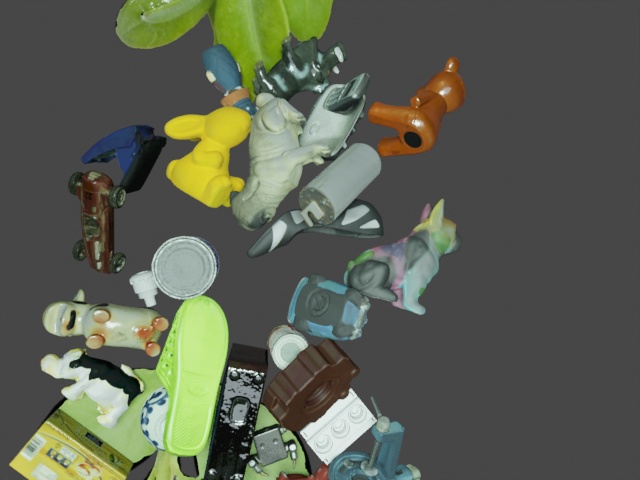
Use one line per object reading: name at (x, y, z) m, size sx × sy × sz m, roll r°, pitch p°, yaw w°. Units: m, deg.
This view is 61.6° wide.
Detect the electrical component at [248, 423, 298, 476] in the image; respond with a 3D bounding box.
electrical component at (-0.087, 0.387, 0.994) m, size 0.102 × 0.045 × 0.078 m, roll -11°, pitch 92°, yaw -9°

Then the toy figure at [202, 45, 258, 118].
toy figure at (-0.161, -0.279, 0.986) m, size 0.064 × 0.058 × 0.154 m, roll -26°, pitch 98°, yaw -2°

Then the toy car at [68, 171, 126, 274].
toy car at (-0.376, -0.022, 0.905) m, size 0.089 × 0.053 × 0.202 m, roll 18°, pitch 122°, yaw 4°

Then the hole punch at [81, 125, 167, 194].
hole punch at (-0.332, -0.152, 0.924) m, size 0.092 × 0.142 × 0.115 m, roll 34°, pitch 96°, yaw -3°

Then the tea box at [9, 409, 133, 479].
tea box at (-0.426, 0.387, 0.930) m, size 0.169 × 0.068 × 0.098 m, roll 42°, pitch 84°, yaw -7°

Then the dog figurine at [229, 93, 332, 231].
dog figurine at (-0.101, -0.131, 0.905) m, size 0.190 × 0.121 × 0.172 m, roll -41°, pitch 83°, yaw -9°

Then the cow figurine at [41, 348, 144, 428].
cow figurine at (-0.396, 0.238, 0.937) m, size 0.167 × 0.068 × 0.098 m, roll 43°, pitch 78°, yaw -9°

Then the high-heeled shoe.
high-heeled shoe at (-0.002, -0.003, 0.986) m, size 0.249 × 0.086 × 0.145 m, roll -39°, pitch 87°, yaw -18°

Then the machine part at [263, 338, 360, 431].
machine part at (-0.013, 0.253, 0.928) m, size 0.179 × 0.179 × 0.056 m, roll -42°, pitch 56°, yaw -7°

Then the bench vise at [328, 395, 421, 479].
bench vise at (0.107, 0.406, 0.949) m, size 0.224 × 0.129 × 0.240 m, roll 1°, pitch 114°, yaw -22°

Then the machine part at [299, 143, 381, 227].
machine part at (0.038, -0.103, 0.962) m, size 0.079 × 0.079 × 0.243 m, roll 49°, pitch 52°, yaw -5°

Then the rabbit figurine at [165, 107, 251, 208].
rabbit figurine at (-0.188, -0.160, 0.951) m, size 0.162 × 0.122 × 0.173 m, roll 35°, pitch 105°, yaw 15°

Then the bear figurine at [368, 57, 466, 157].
bear figurine at (0.194, -0.254, 1.023) m, size 0.132 × 0.120 × 0.196 m, roll 10°, pitch 55°, yaw 31°

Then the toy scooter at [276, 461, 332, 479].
toy scooter at (-0.041, 0.481, 0.973) m, size 0.135 × 0.075 × 0.184 m, roll 32°, pitch 82°, yaw -31°

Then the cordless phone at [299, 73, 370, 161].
cordless phone at (0.035, -0.216, 0.951) m, size 0.089 × 0.184 × 0.146 m, roll 31°, pitch 85°, yaw -12°

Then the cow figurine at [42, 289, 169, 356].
cow figurine at (-0.371, 0.140, 0.926) m, size 0.195 × 0.127 × 0.085 m, roll 11°, pitch 90°, yaw -23°

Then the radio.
radio at (-0.146, 0.306, 0.942) m, size 0.073 × 0.131 × 0.229 m, roll 11°, pitch 88°, yaw -7°

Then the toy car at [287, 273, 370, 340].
toy car at (0.029, 0.130, 0.983) m, size 0.102 × 0.162 × 0.109 m, roll 31°, pitch 72°, yaw -51°

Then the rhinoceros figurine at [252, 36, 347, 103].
rhinoceros figurine at (-0.036, -0.312, 0.990) m, size 0.190 × 0.073 × 0.112 m, roll -37°, pitch 87°, yaw -14°

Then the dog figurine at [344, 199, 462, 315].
dog figurine at (0.163, 0.018, 1.010) m, size 0.191 × 0.108 × 0.219 m, roll 22°, pitch 82°, yaw -6°
